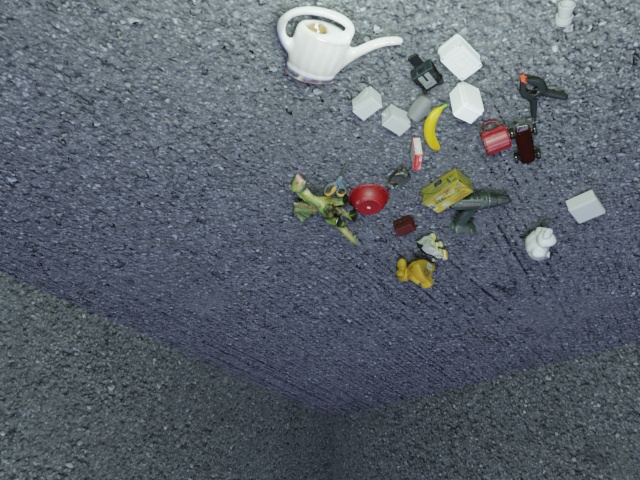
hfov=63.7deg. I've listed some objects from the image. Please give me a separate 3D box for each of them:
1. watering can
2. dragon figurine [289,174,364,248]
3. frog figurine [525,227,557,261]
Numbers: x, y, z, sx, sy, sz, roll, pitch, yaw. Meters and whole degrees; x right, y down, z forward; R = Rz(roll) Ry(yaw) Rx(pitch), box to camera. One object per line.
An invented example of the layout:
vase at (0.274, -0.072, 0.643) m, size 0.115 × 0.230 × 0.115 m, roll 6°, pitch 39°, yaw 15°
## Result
watering can at (0.039, -0.533, 1.454) m, size 0.347 × 0.106 × 0.219 m, roll 11°, pitch 142°, yaw -14°
dragon figurine at (0.006, -0.102, 2.019) m, size 0.243 × 0.124 × 0.402 m, roll 8°, pitch 144°, yaw 34°
frog figurine at (0.907, 0.011, 2.125) m, size 0.123 × 0.138 × 0.157 m, roll 15°, pitch 170°, yaw 27°
